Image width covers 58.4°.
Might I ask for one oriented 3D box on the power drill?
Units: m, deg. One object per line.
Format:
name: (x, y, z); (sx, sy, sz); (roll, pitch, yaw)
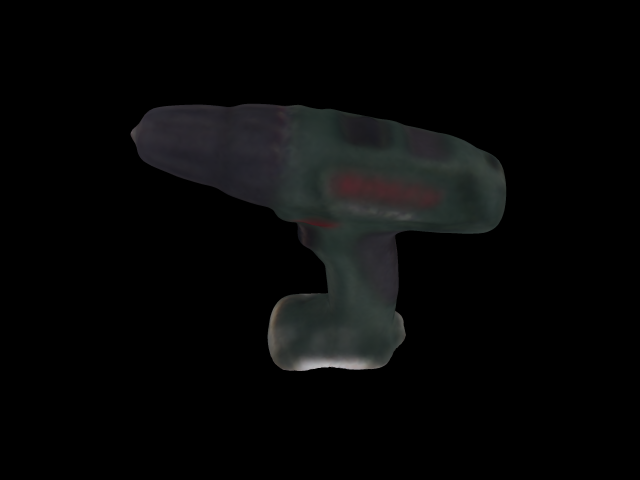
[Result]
power drill: (0.004, 0.001, 0.400); (0.229, 0.208, 0.075); (-2, 43, -2)
